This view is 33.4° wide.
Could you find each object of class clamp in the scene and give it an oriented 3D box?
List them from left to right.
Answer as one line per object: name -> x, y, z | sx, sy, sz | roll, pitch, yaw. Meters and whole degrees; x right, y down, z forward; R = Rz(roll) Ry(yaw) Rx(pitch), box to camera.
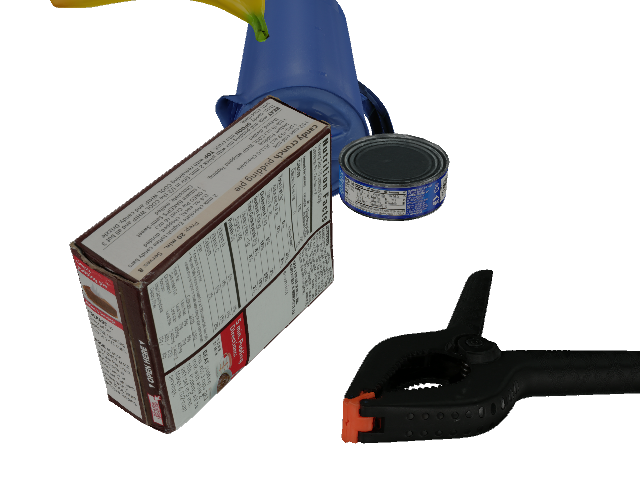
clamp -> 0.091, 0.073, 0.663 | 0.209, 0.036, 0.165 | -13, 27, -30

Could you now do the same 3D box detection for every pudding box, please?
pudding box -> -0.041, 0.009, 0.425 | 0.039, 0.090, 0.113 | 25, 50, 27

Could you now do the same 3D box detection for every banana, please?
banana -> -0.126, -0.209, 0.882 | 0.198, 0.069, 0.037 | 11, -41, 15

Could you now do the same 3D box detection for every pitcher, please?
pitcher -> -0.013, -0.154, 1.076 | 0.145, 0.149, 0.243 | -16, 38, 12

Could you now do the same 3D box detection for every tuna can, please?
tuna can -> 0.057, -0.050, 0.833 | 0.086, 0.034, 0.086 | 0, 32, 0
